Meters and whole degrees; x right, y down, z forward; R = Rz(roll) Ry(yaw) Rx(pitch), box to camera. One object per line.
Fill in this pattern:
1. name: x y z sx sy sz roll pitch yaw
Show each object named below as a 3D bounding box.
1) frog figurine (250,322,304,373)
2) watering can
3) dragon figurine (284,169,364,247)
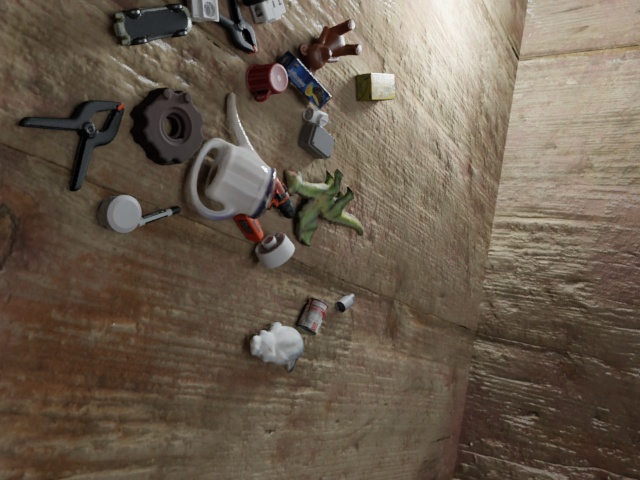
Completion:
1. frog figurine: -0.128 0.298 1.492 0.157 0.121 0.141 40 29 -37
2. watering can: -0.206 -0.197 1.329 0.222 0.103 0.353 28 66 -28
3. dragon figurine: 0.005 -0.084 1.670 0.246 0.123 0.402 -45 127 -19
